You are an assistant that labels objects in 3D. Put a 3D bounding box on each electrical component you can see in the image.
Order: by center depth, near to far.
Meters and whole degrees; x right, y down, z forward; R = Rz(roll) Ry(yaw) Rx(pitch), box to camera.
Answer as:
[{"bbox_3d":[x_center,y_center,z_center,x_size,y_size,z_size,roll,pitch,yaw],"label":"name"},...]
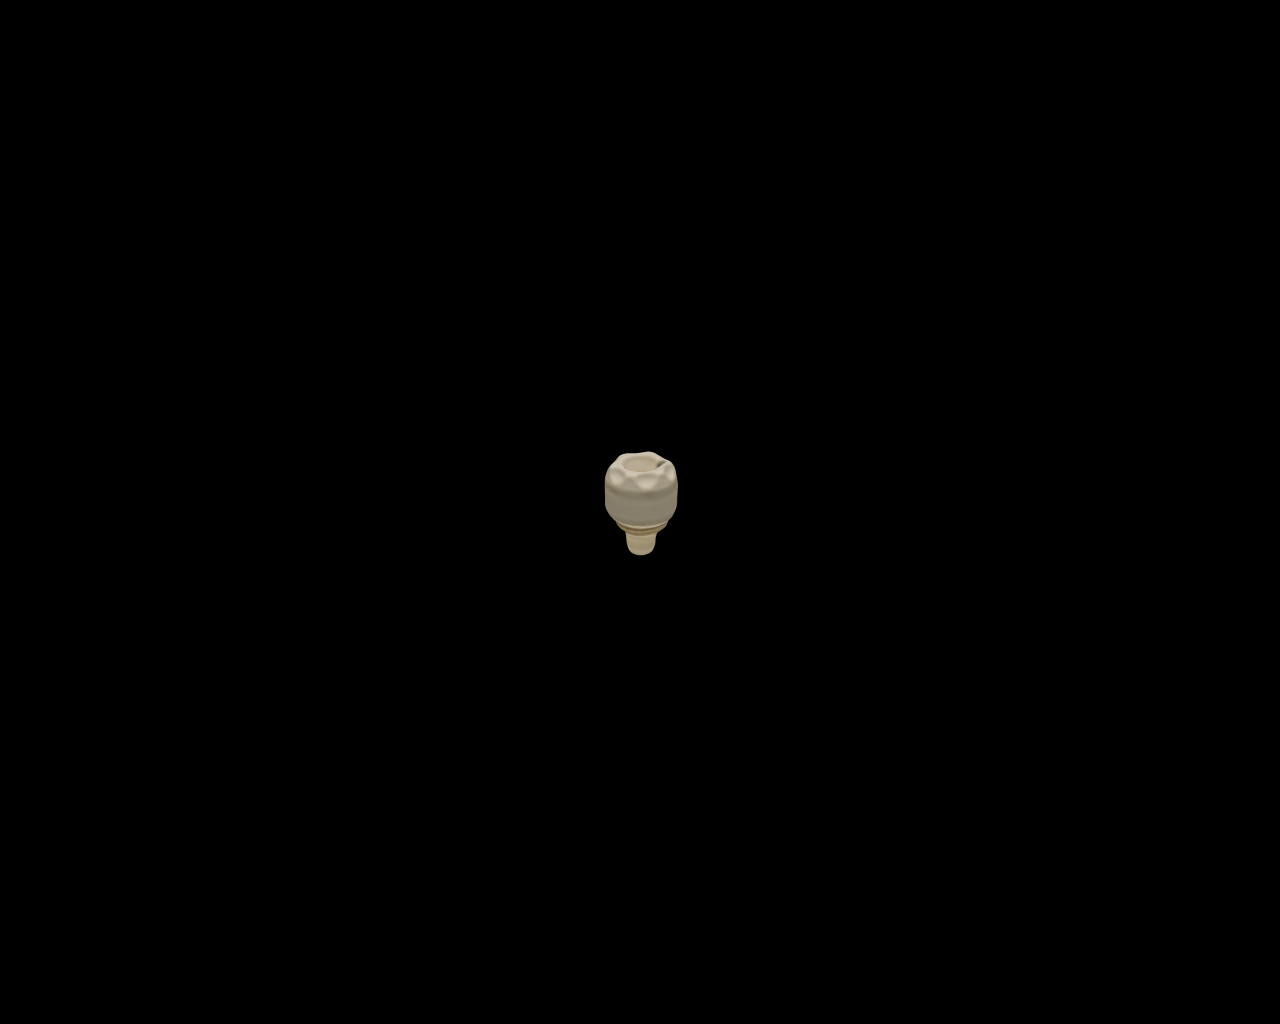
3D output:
[{"bbox_3d":[0.001,-0.003,0.650,0.043,0.062,0.043,0,27,0],"label":"electrical component"}]
